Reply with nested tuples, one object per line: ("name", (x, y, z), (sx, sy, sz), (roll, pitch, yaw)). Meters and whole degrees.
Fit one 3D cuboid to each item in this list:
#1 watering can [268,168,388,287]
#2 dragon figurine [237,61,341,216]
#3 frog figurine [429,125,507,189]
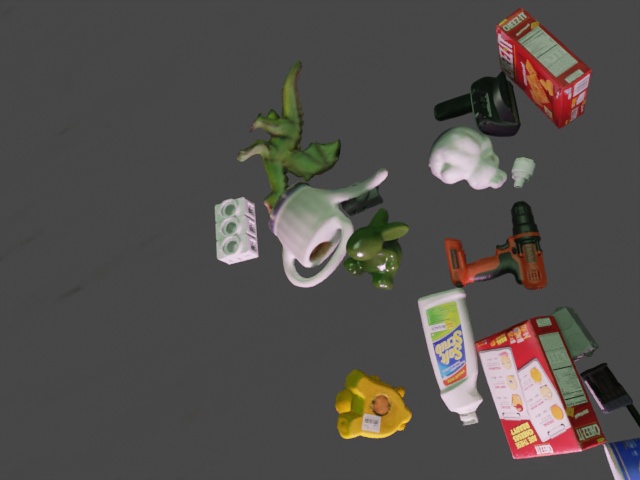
("watering can", (0.004, -0.060, 1.191), (0.228, 0.103, 0.344), (43, 109, 33))
("dragon figurine", (-0.058, -0.254, 1.333), (0.244, 0.121, 0.412), (26, 86, 11))
("frog figurine", (0.320, -0.167, 1.112), (0.138, 0.120, 0.162), (-31, 50, -10))
